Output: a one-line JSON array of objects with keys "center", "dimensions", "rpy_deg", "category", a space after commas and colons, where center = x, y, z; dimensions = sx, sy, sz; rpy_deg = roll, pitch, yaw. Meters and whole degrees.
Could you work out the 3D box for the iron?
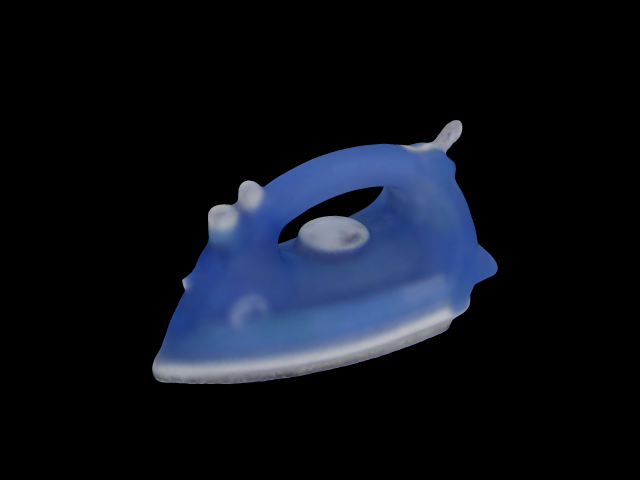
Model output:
[{"center": [0.004, 0.001, 0.400], "dimensions": [0.259, 0.141, 0.118], "rpy_deg": [-15, 32, -27], "category": "iron"}]
